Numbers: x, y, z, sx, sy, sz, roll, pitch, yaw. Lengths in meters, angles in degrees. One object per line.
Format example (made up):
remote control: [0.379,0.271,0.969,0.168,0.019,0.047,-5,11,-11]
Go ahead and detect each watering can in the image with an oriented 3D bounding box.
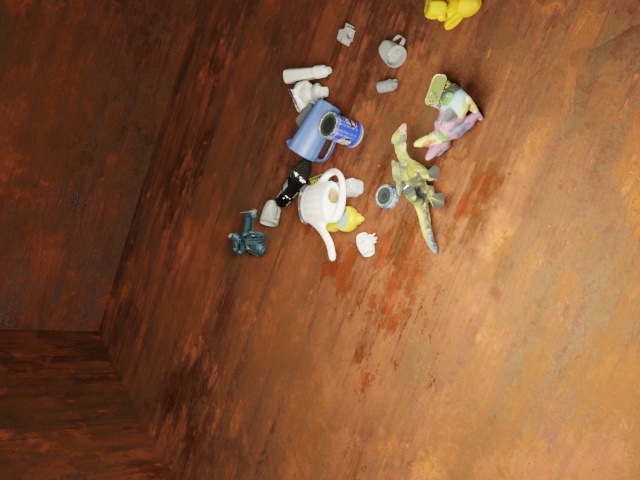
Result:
watering can: [0.006,-0.097,1.919,0.103,0.351,0.224,16,-12,-39]

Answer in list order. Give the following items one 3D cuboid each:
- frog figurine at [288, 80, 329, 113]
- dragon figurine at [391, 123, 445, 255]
frog figurine: [-0.040,-0.628,2.217,0.159,0.138,0.122,-21,-9,8]
dragon figurine: [0.299,-0.171,1.673,0.122,0.405,0.245,-12,15,-5]
